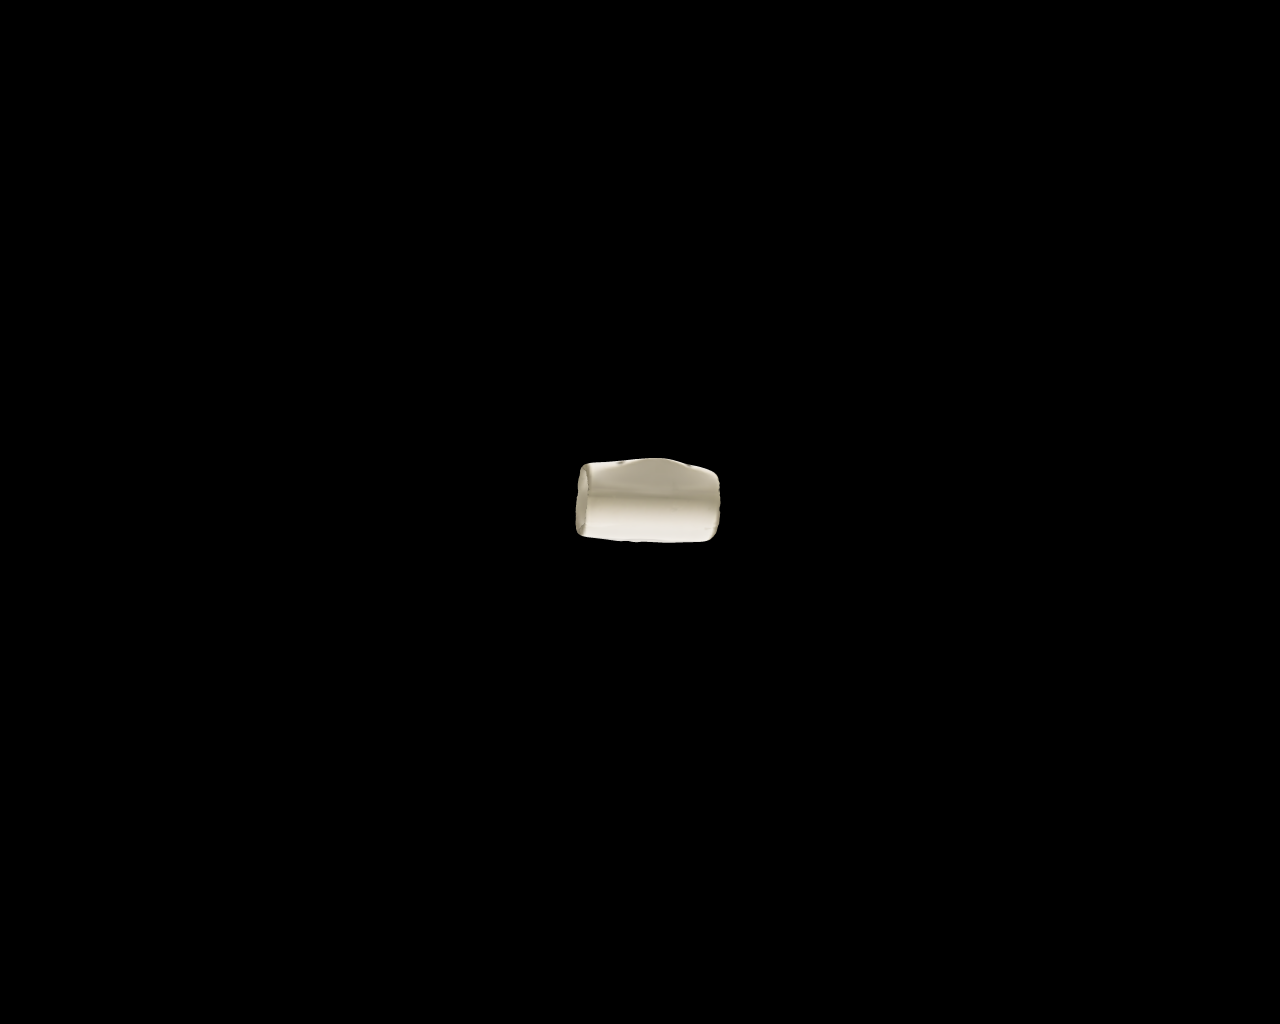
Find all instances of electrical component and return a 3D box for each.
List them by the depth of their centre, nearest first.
[{"bbox_3d":[0.001,-0.003,0.650,0.077,0.043,0.079,2,-11,-12],"label":"electrical component"}]
